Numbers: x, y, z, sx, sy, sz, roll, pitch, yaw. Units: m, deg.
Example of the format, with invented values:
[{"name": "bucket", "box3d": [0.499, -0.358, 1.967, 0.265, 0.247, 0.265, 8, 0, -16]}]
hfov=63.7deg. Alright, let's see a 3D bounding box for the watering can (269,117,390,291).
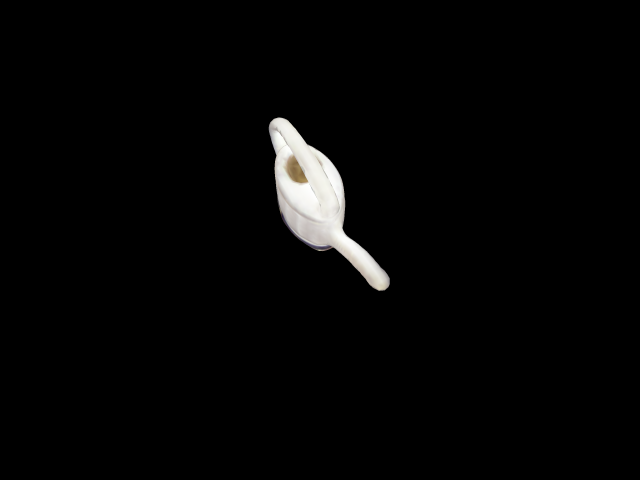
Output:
[{"name": "watering can", "box3d": [0.003, -0.043, 0.850, 0.104, 0.352, 0.220, -26, -20, -10]}]
